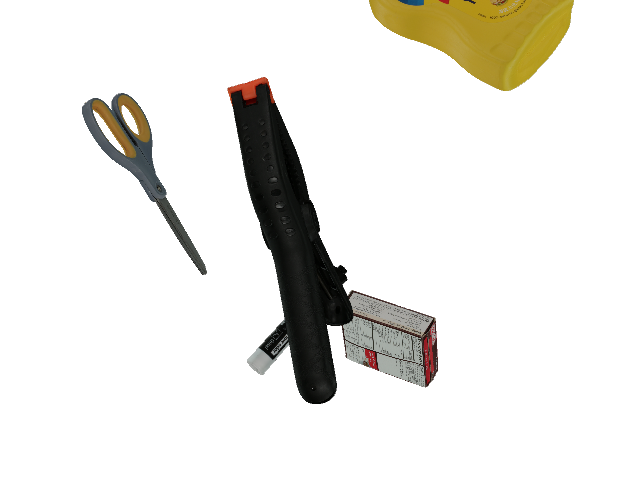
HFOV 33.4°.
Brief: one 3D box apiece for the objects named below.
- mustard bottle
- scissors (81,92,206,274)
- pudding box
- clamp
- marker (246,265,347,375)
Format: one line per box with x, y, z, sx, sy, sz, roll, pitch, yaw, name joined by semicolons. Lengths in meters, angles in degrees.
0.097;-0.196;0.849;0.192;0.096;0.058;33;-24;24;mustard bottle
-0.163;-0.065;1.061;0.016;0.201;0.096;-25;27;25;scissors
0.080;0.115;1.248;0.114;0.090;0.039;16;46;25;pudding box
-0.018;-0.007;0.737;0.036;0.210;0.164;-15;5;9;clamp
-0.018;0.068;0.938;0.020;0.121;0.020;38;-17;14;marker
